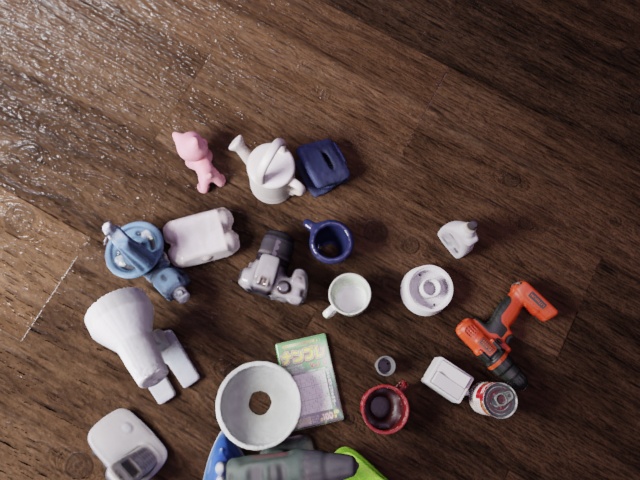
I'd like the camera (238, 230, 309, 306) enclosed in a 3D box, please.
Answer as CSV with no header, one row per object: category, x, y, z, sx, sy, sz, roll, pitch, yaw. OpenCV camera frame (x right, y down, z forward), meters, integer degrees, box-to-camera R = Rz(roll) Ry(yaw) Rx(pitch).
camera,-0.084,0.054,1.181,0.143,0.101,0.137,17,77,1

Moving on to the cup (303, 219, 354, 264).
cup,0.011,0.004,1.200,0.117,0.095,0.092,37,78,5

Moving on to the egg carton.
egg carton,-0.248,-0.004,1.201,0.150,0.069,0.107,-17,79,-7

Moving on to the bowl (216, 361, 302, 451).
bowl,-0.119,0.324,1.133,0.167,0.074,0.167,1,78,-3

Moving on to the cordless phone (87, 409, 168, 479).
cordless phone,-0.366,0.389,1.049,0.147,0.185,0.094,41,79,6

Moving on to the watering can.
watering can,-0.107,-0.150,1.176,0.173,0.194,0.101,12,77,0

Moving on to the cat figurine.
cat figurine,-0.258,-0.175,1.213,0.067,0.117,0.128,-30,81,-9

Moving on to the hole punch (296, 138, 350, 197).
hole punch,0.007,-0.164,1.239,0.101,0.091,0.108,-28,80,-8

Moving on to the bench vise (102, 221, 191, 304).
bench vise,-0.332,0.031,1.111,0.207,0.219,0.121,25,78,3

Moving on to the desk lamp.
desk lamp,-0.329,0.201,1.077,0.118,0.213,0.203,-34,81,-9

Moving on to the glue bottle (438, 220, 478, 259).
glue bottle,0.294,-0.012,1.179,0.037,0.173,0.078,-34,81,-9

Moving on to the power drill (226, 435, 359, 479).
power drill,-0.052,0.410,1.050,0.229,0.208,0.075,-6,78,-4

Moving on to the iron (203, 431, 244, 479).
iron,-0.174,0.492,1.059,0.118,0.141,0.258,-8,78,-5
